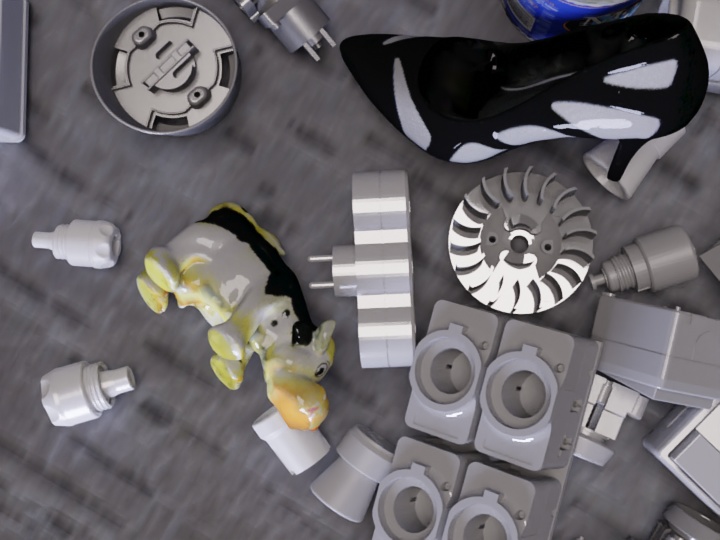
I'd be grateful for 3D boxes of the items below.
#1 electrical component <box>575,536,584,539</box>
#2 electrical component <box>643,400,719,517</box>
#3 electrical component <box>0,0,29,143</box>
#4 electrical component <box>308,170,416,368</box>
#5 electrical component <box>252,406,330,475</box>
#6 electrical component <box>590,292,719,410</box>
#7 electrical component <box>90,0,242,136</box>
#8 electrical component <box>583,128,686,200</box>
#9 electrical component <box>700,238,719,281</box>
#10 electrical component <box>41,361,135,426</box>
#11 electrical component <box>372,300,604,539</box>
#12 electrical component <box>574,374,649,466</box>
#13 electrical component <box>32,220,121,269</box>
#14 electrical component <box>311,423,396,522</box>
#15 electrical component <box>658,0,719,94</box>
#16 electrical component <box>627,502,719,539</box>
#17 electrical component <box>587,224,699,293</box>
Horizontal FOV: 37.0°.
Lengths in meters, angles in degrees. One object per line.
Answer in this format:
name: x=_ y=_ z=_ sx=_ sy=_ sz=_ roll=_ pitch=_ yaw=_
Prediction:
electrical component: x=0.162 y=0.233 z=0.740 sx=0.096 sy=0.062 sz=0.061 roll=39 pitch=92 yaw=3
electrical component: x=0.252 y=0.133 z=0.735 sx=0.096 sy=0.061 sz=0.061 roll=44 pitch=93 yaw=3
electrical component: x=-0.301 y=-0.149 z=0.776 sx=0.109 sy=0.056 sz=0.108 roll=1 pitch=90 yaw=4
electrical component: x=0.000 y=0.000 z=0.757 sx=0.074 sy=0.052 sz=0.138 roll=-3 pitch=90 yaw=4
electrical component: x=-0.048 y=0.117 z=0.767 sx=0.040 sy=0.040 sz=0.046 roll=-35 pitch=93 yaw=3
electrical component: x=0.199 y=0.053 z=0.726 sx=0.062 sy=0.096 sz=0.061 roll=12 pitch=91 yaw=-26
electrical component: x=-0.134 y=-0.142 z=0.761 sx=0.099 sy=0.064 sz=0.099 roll=0 pitch=90 yaw=4
electrical component: x=0.194 y=-0.087 z=0.750 sx=0.065 sy=0.044 sz=0.044 roll=-45 pitch=87 yaw=-2
electrical component: x=0.330 y=0.029 z=0.700 sx=0.060 sy=0.105 sz=0.186 roll=-37 pitch=87 yaw=-33
electrical component: x=-0.194 y=0.086 z=0.775 sx=0.062 sy=0.043 sz=0.043 roll=-16 pitch=89 yaw=3
electrical component: x=0.082 y=0.123 z=0.726 sx=0.105 sy=0.060 sz=0.186 roll=15 pitch=91 yaw=32
electrical component: x=0.160 y=0.103 z=0.750 sx=0.066 sy=0.048 sz=0.055 roll=23 pitch=84 yaw=4
electrical component: x=-0.207 y=-0.020 z=0.781 sx=0.061 sy=0.035 sz=0.035 roll=4 pitch=90 yaw=7
electrical component: x=-0.002 y=0.143 z=0.761 sx=0.045 sy=0.045 sz=0.055 roll=34 pitch=92 yaw=3
electrical component: x=0.229 y=-0.154 z=0.720 sx=0.059 sy=0.095 sz=0.053 roll=10 pitch=91 yaw=4
electrical component: x=0.225 y=0.197 z=0.739 sx=0.078 sy=0.058 sz=0.057 roll=28 pitch=95 yaw=4
electrical component: x=0.198 y=-0.003 z=0.749 sx=0.078 sy=0.040 sz=0.040 roll=-18 pitch=89 yaw=4
